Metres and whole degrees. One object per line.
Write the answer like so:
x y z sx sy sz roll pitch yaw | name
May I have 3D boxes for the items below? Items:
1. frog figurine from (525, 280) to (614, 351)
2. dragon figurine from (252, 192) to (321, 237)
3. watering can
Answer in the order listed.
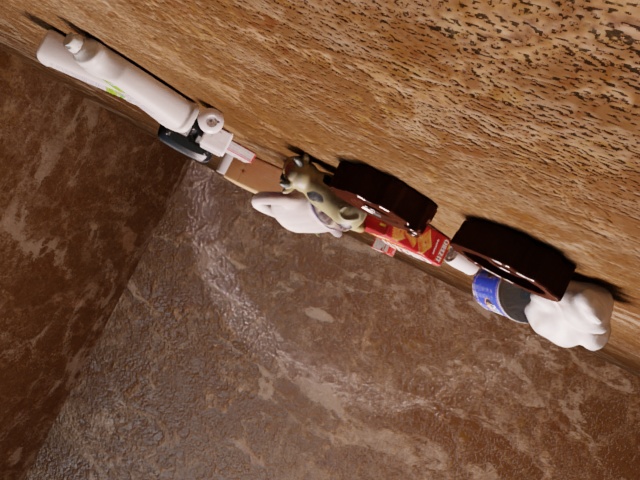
0.406 0.122 0.822 0.137 0.122 0.160 46 -171 -2 | frog figurine
-0.108 -0.100 1.659 0.242 0.122 0.413 14 -175 -24 | dragon figurine
0.004 -0.062 1.224 0.224 0.105 0.345 -2 167 43 | watering can
